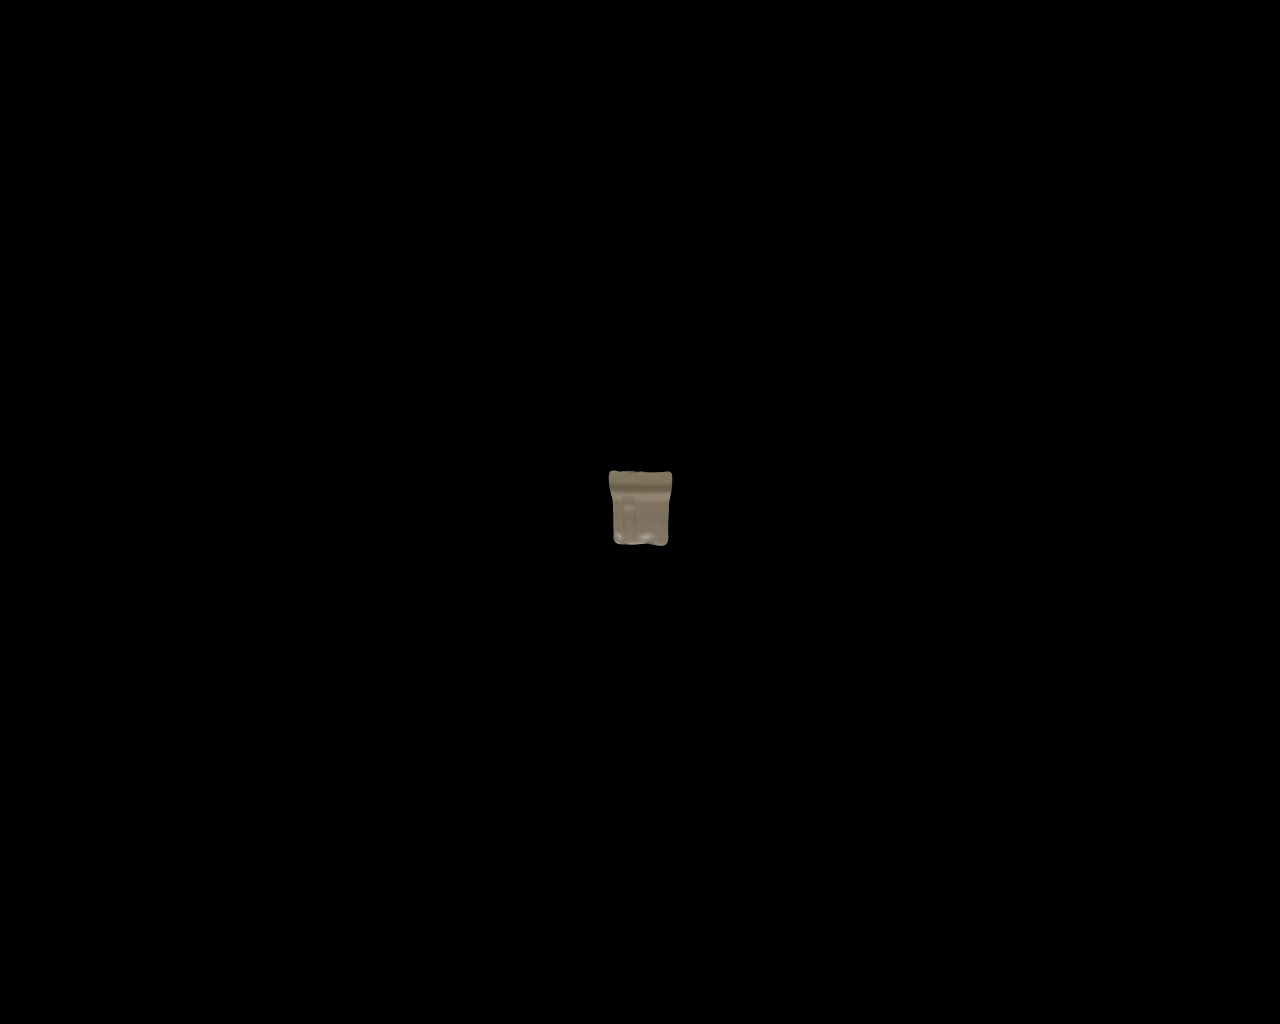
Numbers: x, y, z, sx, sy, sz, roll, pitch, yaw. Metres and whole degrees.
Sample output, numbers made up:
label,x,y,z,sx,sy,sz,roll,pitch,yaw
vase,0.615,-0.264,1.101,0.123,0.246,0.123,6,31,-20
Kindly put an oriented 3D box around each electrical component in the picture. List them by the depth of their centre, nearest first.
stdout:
label,x,y,z,sx,sy,sz,roll,pitch,yaw
electrical component,0.001,-0.003,0.650,0.040,0.046,0.040,0,3,0
